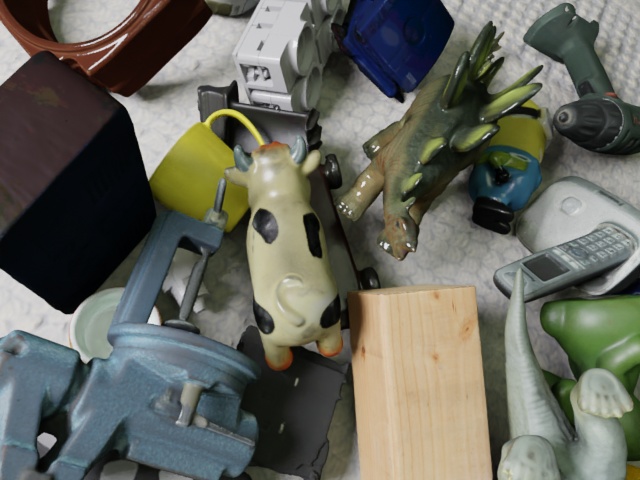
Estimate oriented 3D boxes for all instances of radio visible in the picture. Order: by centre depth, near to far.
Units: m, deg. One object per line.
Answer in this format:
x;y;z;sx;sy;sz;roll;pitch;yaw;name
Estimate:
-0.206;-0.026;0.429;0.073;0.229;0.131;35;69;2;radio

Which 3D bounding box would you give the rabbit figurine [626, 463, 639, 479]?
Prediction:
0.315;0.306;0.506;0.162;0.121;0.173;-22;61;-12;rabbit figurine

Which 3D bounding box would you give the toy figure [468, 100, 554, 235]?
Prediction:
0.225;-0.098;0.648;0.089;0.082;0.180;30;67;-3;toy figure

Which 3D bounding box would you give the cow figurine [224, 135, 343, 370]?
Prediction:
-0.032;-0.002;0.469;0.085;0.127;0.195;-8;56;-5;cow figurine

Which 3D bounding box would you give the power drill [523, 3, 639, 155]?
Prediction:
0.342;-0.203;0.691;0.232;0.086;0.207;6;54;-35;power drill

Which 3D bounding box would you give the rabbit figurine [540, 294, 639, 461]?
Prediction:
0.296;0.144;0.552;0.159;0.121;0.170;-4;84;-12;rabbit figurine

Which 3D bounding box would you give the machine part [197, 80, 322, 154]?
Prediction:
-0.066;-0.121;0.572;0.139;0.084;0.039;12;24;9;machine part

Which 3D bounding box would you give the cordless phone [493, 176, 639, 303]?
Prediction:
0.250;0.009;0.588;0.184;0.088;0.147;-16;39;-16;cordless phone

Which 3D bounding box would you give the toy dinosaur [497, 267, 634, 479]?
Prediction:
0.196;0.237;0.423;0.131;0.192;0.405;2;53;6;toy dinosaur

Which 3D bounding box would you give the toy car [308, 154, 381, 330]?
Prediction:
-0.001;-0.002;0.565;0.089;0.053;0.202;-16;72;-9;toy car

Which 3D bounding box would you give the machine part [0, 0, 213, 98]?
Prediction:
-0.230;-0.268;0.552;0.201;0.087;0.201;-41;82;4;machine part

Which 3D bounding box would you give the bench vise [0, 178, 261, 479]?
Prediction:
-0.134;0.069;0.404;0.223;0.129;0.240;23;60;-16;bench vise

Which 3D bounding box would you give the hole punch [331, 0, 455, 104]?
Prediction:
0.094;-0.249;0.648;0.142;0.092;0.116;38;57;-37;hole punch

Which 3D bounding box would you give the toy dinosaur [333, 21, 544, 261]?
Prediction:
0.138;-0.124;0.571;0.105;0.198;0.471;39;36;-8;toy dinosaur

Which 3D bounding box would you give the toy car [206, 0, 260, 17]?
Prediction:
-0.121;-0.326;0.650;0.161;0.109;0.103;14;91;-20;toy car

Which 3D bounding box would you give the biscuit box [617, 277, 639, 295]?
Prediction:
0.451;0.029;0.663;0.203;0.062;0.059;-32;79;-24;biscuit box

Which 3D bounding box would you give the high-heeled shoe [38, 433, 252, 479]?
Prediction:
-0.183;0.155;0.453;0.249;0.086;0.145;7;51;-20;high-heeled shoe

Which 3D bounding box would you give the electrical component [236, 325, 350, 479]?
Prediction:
-0.050;0.147;0.491;0.134;0.058;0.115;20;63;-6;electrical component
